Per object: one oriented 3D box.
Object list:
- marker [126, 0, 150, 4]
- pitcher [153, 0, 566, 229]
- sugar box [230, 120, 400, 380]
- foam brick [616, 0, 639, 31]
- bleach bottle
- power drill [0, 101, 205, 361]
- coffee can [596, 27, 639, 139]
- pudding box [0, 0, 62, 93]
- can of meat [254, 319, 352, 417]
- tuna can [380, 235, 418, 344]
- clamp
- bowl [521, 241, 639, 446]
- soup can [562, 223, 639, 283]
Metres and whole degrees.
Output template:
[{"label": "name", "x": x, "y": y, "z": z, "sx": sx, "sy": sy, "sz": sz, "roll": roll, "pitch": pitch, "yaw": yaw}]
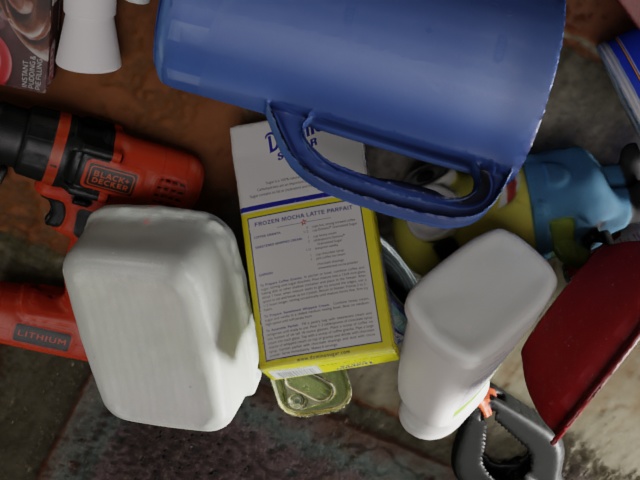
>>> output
[{"label": "marker", "x": -0.110, "y": -0.213, "z": 0.689, "sx": 0.020, "sy": 0.020, "sz": 0.121, "roll": 13, "pitch": 120, "yaw": -6}, {"label": "pitcher", "x": 0.021, "y": -0.114, "z": 0.674, "sx": 0.243, "sy": 0.149, "sz": 0.145, "roll": 13, "pitch": 119, "yaw": -2}, {"label": "sugar box", "x": -0.005, "y": 0.001, "z": 0.733, "sx": 0.093, "sy": 0.176, "sz": 0.048, "roll": -9, "pitch": 161, "yaw": 7}, {"label": "foam brick", "x": 0.204, "y": -0.172, "z": 0.670, "sx": 0.053, "sy": 0.078, "sz": 0.051, "roll": -38, "pitch": 111, "yaw": 19}, {"label": "bleach bottle", "x": 0.094, "y": 0.092, "z": 0.775, "sx": 0.068, "sy": 0.102, "sz": 0.251, "roll": 45, "pitch": 156, "yaw": 19}, {"label": "power drill", "x": -0.196, "y": -0.006, "z": 0.778, "sx": 0.184, "sy": 0.057, "sz": 0.188, "roll": 16, "pitch": 121, "yaw": -17}, {"label": "coffee can", "x": 0.265, "y": -0.113, "z": 0.687, "sx": 0.140, "sy": 0.103, "sz": 0.102, "roll": -27, "pitch": 116, "yaw": 16}, {"label": "pudding box", "x": -0.219, "y": -0.161, "z": 0.710, "sx": 0.090, "sy": 0.039, "sz": 0.114, "roll": 11, "pitch": 119, "yaw": -4}, {"label": "can of meat", "x": -0.011, "y": 0.068, "z": 0.809, "sx": 0.057, "sy": 0.084, "sz": 0.102, "roll": -12, "pitch": 119, "yaw": 8}, {"label": "tuna can", "x": 0.044, "y": 0.035, "z": 0.788, "sx": 0.034, "sy": 0.086, "sz": 0.086, "roll": -36, "pitch": 113, "yaw": 17}, {"label": "clamp", "x": 0.161, "y": 0.214, "z": 0.914, "sx": 0.165, "sy": 0.036, "sz": 0.210, "roll": -25, "pitch": 114, "yaw": 15}, {"label": "bowl", "x": 0.181, "y": 0.055, "z": 0.700, "sx": 0.055, "sy": 0.161, "sz": 0.162, "roll": 38, "pitch": 118, "yaw": 16}, {"label": "soup can", "x": 0.238, "y": 0.013, "z": 0.781, "sx": 0.068, "sy": 0.068, "sz": 0.102, "roll": 40, "pitch": 113, "yaw": -19}]
